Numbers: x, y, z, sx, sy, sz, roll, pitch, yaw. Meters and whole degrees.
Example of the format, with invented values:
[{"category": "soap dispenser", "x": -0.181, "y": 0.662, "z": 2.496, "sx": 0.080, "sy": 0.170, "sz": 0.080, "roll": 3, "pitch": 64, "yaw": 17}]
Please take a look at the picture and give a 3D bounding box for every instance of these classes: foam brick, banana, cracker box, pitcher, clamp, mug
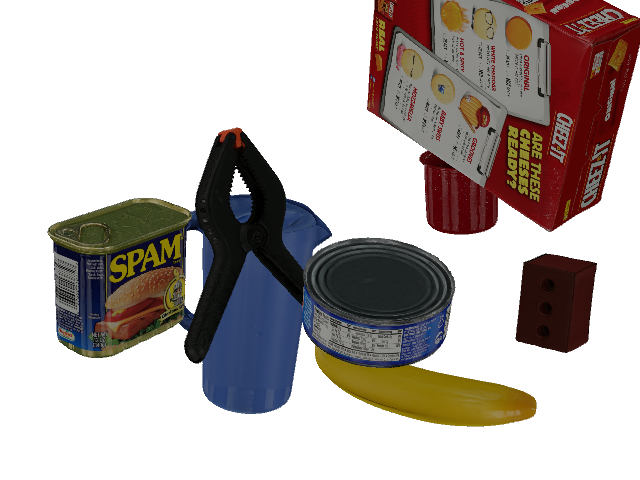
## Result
[{"category": "foam brick", "x": 0.216, "y": 0.057, "z": 0.976, "sx": 0.053, "sy": 0.078, "sz": 0.051, "roll": 12, "pitch": 17, "yaw": 34}, {"category": "banana", "x": 0.062, "y": 0.102, "z": 0.799, "sx": 0.198, "sy": 0.037, "sz": 0.069, "roll": 19, "pitch": 37, "yaw": 39}, {"category": "cracker box", "x": 0.133, "y": -0.133, "z": 0.831, "sx": 0.072, "sy": 0.164, "sz": 0.214, "roll": -28, "pitch": 48, "yaw": -30}, {"category": "pitcher", "x": -0.089, "y": 0.074, "z": 1.248, "sx": 0.149, "sy": 0.243, "sz": 0.144, "roll": 21, "pitch": 25, "yaw": 35}, {"category": "clamp", "x": -0.060, "y": 0.001, "z": 0.995, "sx": 0.164, "sy": 0.210, "sz": 0.036, "roll": -4, "pitch": 0, "yaw": -38}, {"category": "mug", "x": 0.170, "y": -0.061, "z": 1.222, "sx": 0.117, "sy": 0.081, "sz": 0.093, "roll": -21, "pitch": 27, "yaw": -36}]

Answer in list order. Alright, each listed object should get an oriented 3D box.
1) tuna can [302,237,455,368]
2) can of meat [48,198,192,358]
[{"category": "tuna can", "x": 0.032, "y": 0.035, "z": 0.607, "sx": 0.086, "sy": 0.034, "sz": 0.086, "roll": 3, "pitch": 31, "yaw": -2}, {"category": "can of meat", "x": -0.139, "y": 0.025, "z": 0.750, "sx": 0.058, "sy": 0.084, "sz": 0.101, "roll": 19, "pitch": 26, "yaw": 32}]
